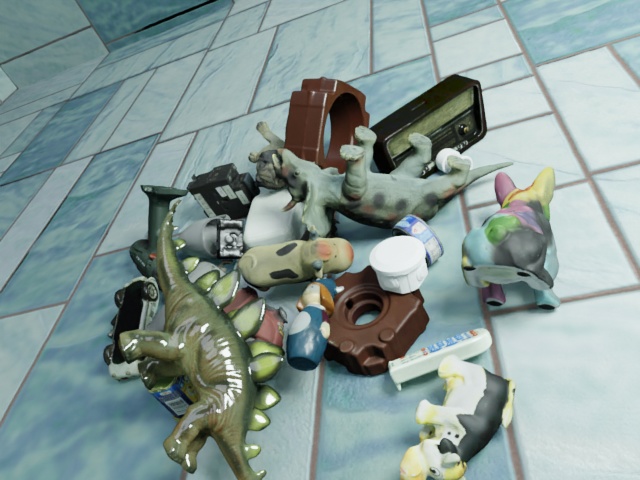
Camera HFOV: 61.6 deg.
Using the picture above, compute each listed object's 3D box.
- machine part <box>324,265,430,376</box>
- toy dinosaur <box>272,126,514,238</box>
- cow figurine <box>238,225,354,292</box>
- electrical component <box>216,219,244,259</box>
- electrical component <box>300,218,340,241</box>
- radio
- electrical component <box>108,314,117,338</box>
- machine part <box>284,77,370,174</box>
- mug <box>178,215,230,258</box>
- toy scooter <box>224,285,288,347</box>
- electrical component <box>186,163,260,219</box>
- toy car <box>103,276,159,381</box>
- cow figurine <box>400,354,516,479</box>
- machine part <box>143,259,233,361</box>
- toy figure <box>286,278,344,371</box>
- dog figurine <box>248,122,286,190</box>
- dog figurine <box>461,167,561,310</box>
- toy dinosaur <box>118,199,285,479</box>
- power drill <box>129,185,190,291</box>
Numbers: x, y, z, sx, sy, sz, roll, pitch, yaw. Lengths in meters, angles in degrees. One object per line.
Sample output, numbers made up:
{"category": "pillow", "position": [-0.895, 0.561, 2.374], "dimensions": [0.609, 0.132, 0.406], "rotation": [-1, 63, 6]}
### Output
{"category": "machine part", "position": [0.070, 0.113, 0.801], "dimensions": [0.179, 0.056, 0.179], "rotation": [-17, 37, 13]}
{"category": "toy dinosaur", "position": [0.118, -0.079, 0.916], "dimensions": [0.405, 0.192, 0.131], "rotation": [9, 39, -10]}
{"category": "cow figurine", "position": [-0.040, 0.032, 0.876], "dimensions": [0.195, 0.127, 0.085], "rotation": [-9, 78, 16]}
{"category": "electrical component", "position": [-0.175, 0.000, 1.034], "dimensions": [0.048, 0.074, 0.119], "rotation": [1, -1, -16]}
{"category": "electrical component", "position": [-0.003, -0.002, 0.987], "dimensions": [0.078, 0.045, 0.102], "rotation": [8, 49, 35]}
{"category": "radio", "position": [0.207, -0.203, 1.026], "dimensions": [0.230, 0.131, 0.073], "rotation": [-33, 38, -9]}
{"category": "electrical component", "position": [-0.369, 0.153, 1.042], "dimensions": [0.063, 0.021, 0.094], "rotation": [1, 44, 30]}
{"category": "machine part", "position": [0.015, -0.204, 1.058], "dimensions": [0.087, 0.200, 0.201], "rotation": [11, 5, 27]}
{"category": "mug", "position": [-0.238, -0.011, 1.110], "dimensions": [0.107, 0.080, 0.109], "rotation": [-7, 45, 38]}
{"category": "toy scooter", "position": [-0.117, 0.132, 0.877], "dimensions": [0.184, 0.075, 0.135], "rotation": [3, 43, 39]}
{"category": "electrical component", "position": [-0.201, -0.102, 1.164], "dimensions": [0.134, 0.114, 0.058], "rotation": [-9, 45, 21]}
{"category": "toy car", "position": [-0.338, 0.155, 0.975], "dimensions": [0.074, 0.056, 0.202], "rotation": [-15, 51, 14]}
{"category": "cow figurine", "position": [0.160, 0.219, 0.616], "dimensions": [0.098, 0.068, 0.167], "rotation": [13, 52, 33]}
{"category": "machine part", "position": [-0.233, 0.122, 0.952], "dimensions": [0.079, 0.079, 0.243], "rotation": [6, 49, 35]}
{"category": "toy figure", "position": [-0.007, 0.109, 0.760], "dimensions": [0.064, 0.057, 0.154], "rotation": [1, 46, 15]}
{"category": "dog figurine", "position": [-0.062, -0.158, 1.137], "dimensions": [0.172, 0.121, 0.191], "rotation": [-3, 35, -17]}
{"category": "dog figurine", "position": [0.272, -0.023, 0.750], "dimensions": [0.109, 0.191, 0.219], "rotation": [-6, 57, 35]}
{"category": "toy dinosaur", "position": [-0.165, 0.141, 0.751], "dimensions": [0.198, 0.105, 0.472], "rotation": [-25, 67, -17]}
{"category": "power drill", "position": [-0.309, -0.005, 1.073], "dimensions": [0.086, 0.207, 0.232], "rotation": [-7, 15, -37]}
